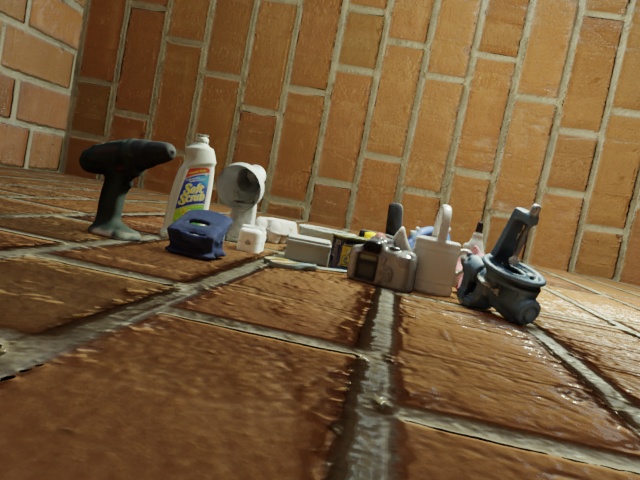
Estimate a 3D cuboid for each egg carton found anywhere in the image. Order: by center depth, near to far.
[{"bbox_3d":[-0.135,-0.029,1.729,0.107,0.069,0.151,12,5,20],"label":"egg carton"}]

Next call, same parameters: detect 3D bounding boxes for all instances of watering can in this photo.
[{"bbox_3d":[0.246,0.017,1.243,0.173,0.194,0.100,9,5,-18],"label":"watering can"}]

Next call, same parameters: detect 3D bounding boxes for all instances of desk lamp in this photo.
[{"bbox_3d":[-0.201,-0.099,1.528,0.118,0.213,0.203,11,4,7],"label":"desk lamp"}]

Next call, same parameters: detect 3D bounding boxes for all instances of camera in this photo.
[{"bbox_3d":[0.150,0.047,1.234,0.142,0.101,0.137,13,5,28],"label":"camera"}]

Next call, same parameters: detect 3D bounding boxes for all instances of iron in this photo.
[{"bbox_3d":[0.318,0.021,1.733,0.259,0.141,0.118,6,6,-46],"label":"iron"}]

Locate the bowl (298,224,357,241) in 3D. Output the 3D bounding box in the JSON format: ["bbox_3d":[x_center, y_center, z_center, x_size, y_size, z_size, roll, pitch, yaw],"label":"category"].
[{"bbox_3d":[0.015,0.006,1.616,0.167,0.075,0.167,11,4,-1],"label":"bowl"}]

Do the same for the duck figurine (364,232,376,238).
[{"bbox_3d":[0.143,0.017,1.712,0.104,0.086,0.078,13,5,24],"label":"duck figurine"}]

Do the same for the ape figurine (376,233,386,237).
[{"bbox_3d":[0.166,0.025,1.624,0.076,0.092,0.078,11,4,6],"label":"ape figurine"}]

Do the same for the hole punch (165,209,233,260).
[{"bbox_3d":[-0.235,-0.013,1.124,0.108,0.091,0.101,12,4,14],"label":"hole punch"}]

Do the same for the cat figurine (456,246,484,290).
[{"bbox_3d":[0.342,0.070,1.298,0.067,0.118,0.127,9,5,-25],"label":"cat figurine"}]

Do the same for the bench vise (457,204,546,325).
[{"bbox_3d":[0.338,0.033,1.087,0.122,0.220,0.206,7,6,-43],"label":"bench vise"}]

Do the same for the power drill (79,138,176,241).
[{"bbox_3d":[-0.401,-0.108,1.173,0.228,0.208,0.076,13,5,23],"label":"power drill"}]

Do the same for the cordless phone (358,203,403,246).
[{"bbox_3d":[0.197,-0.030,1.808,0.147,0.185,0.094,14,5,37],"label":"cordless phone"}]

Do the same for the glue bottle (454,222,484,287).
[{"bbox_3d":[0.382,0.039,1.429,0.077,0.173,0.037,14,5,33],"label":"glue bottle"}]
